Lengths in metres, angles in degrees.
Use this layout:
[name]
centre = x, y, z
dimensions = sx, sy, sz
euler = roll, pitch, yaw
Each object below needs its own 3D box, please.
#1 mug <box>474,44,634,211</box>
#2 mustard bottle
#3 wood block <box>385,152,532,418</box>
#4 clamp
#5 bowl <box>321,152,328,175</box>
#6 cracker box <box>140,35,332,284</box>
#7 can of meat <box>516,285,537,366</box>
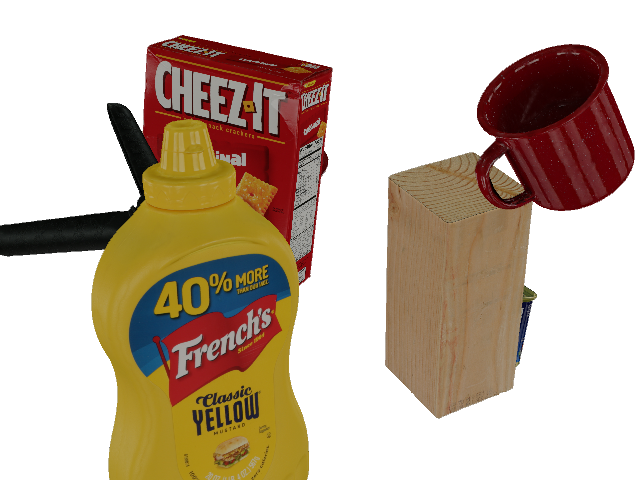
[mug]
centre = 0.158, -0.067, 0.739
dimensions = 0.117, 0.081, 0.093
euler = -41, 35, -8
[mustard bottle]
centre = -0.055, 0.039, 0.492
dimensions = 0.096, 0.192, 0.058
euler = -12, 22, -26
[wood block]
centre = 0.118, 0.040, 0.939
dimensions = 0.090, 0.206, 0.091
euler = -17, 36, -23
[clamp]
centre = -0.128, -0.027, 0.822
dimensions = 0.210, 0.164, 0.036
euler = 18, -33, 16
[bowl]
centre = -0.071, -0.074, 1.314
dimensions = 0.162, 0.055, 0.162
euler = -2, 34, 1
[cracker box]
centre = -0.085, -0.070, 1.006
dimensions = 0.164, 0.214, 0.072
euler = 16, 25, 20
[can of meat]
centre = 0.190, 0.085, 1.190
dimensions = 0.057, 0.084, 0.102
euler = 4, 15, -20
